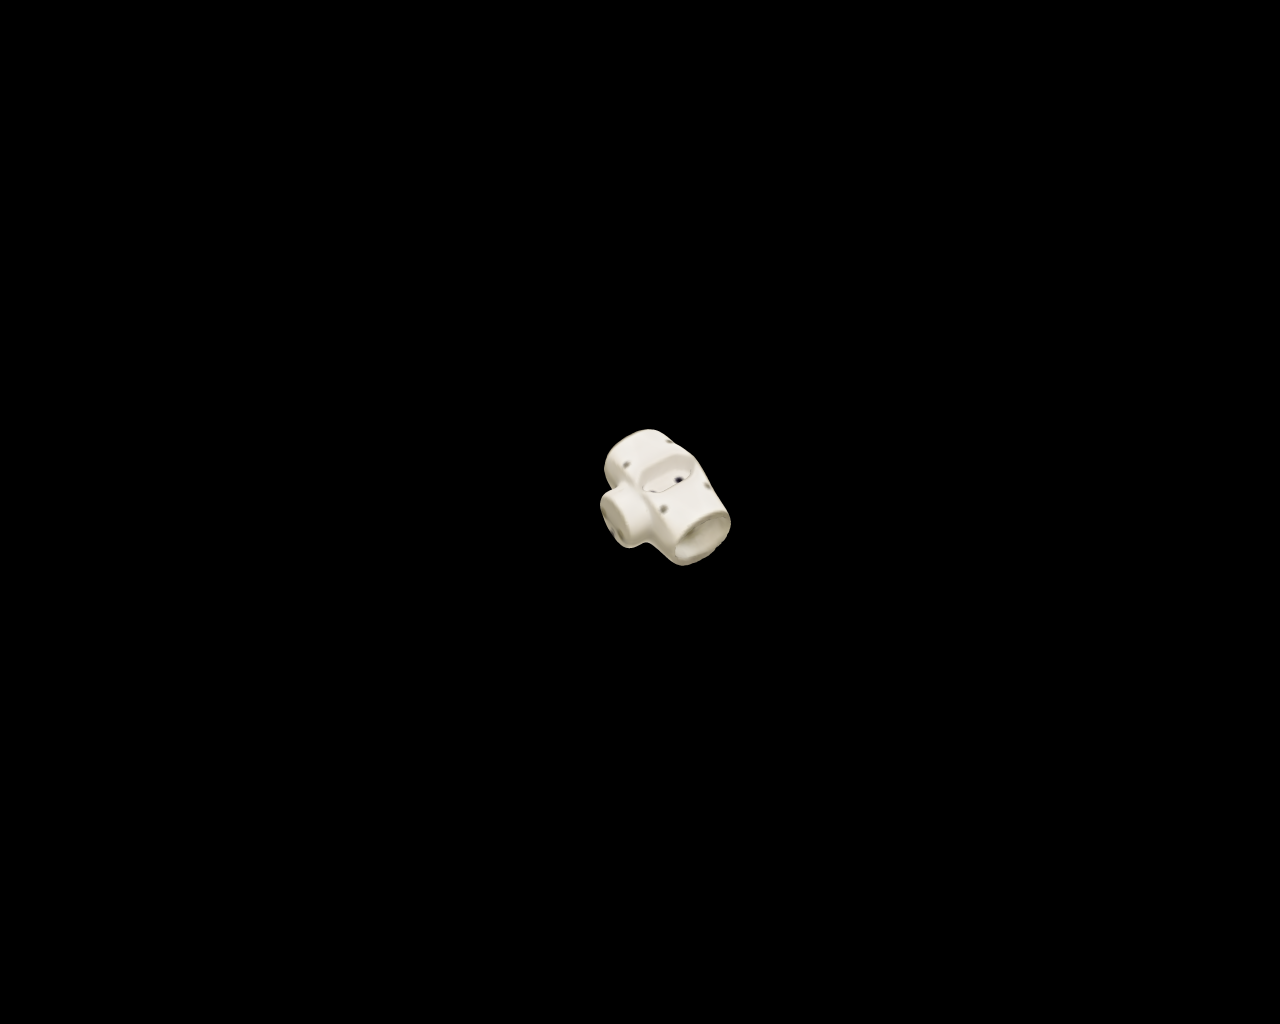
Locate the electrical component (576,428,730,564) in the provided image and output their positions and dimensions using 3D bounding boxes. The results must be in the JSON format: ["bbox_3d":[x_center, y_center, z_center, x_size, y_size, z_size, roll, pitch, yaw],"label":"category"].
[{"bbox_3d":[0.001,-0.003,0.650,0.079,0.077,0.043,-27,-32,-18],"label":"electrical component"}]
